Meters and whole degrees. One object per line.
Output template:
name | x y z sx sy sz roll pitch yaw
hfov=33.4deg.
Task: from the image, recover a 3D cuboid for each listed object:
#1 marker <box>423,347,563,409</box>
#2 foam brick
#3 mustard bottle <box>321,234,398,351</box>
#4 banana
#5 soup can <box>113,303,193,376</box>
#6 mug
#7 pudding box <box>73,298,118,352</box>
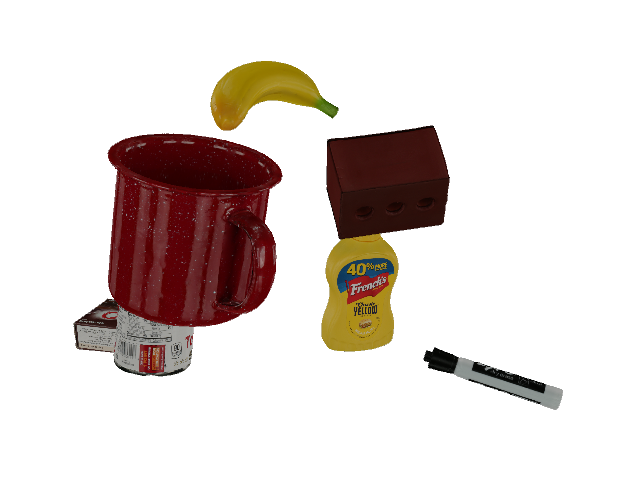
marker | 0.148 0.118 0.920 0.121 0.020 0.020 18 2 6
foam brick | 0.046 -0.040 0.744 0.078 0.051 0.053 -9 -39 -7
mustard bottle | 0.054 0.050 1.403 0.096 0.192 0.058 -4 25 -16
banana | -0.051 -0.136 0.975 0.070 0.037 0.197 37 27 19
soup can | -0.139 0.055 0.897 0.068 0.102 0.068 5 16 -2
mug | -0.064 -0.001 0.575 0.093 0.081 0.117 -12 30 -43
pudding box | -0.226 0.105 1.285 0.114 0.039 0.090 2 15 15
